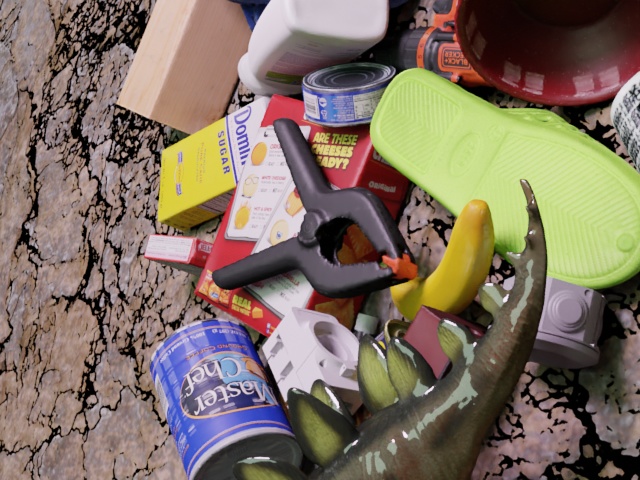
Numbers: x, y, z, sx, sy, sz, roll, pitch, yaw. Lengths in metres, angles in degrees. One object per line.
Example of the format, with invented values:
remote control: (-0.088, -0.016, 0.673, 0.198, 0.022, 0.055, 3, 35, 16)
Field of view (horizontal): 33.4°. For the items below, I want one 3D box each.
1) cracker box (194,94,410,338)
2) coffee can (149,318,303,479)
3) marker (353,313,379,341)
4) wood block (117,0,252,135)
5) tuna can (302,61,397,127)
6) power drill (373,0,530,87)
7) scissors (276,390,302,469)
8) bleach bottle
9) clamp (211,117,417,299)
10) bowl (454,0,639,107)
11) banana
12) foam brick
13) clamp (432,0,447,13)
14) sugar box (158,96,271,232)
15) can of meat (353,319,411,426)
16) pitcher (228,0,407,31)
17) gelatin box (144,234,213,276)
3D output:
cracker box: (-0.013, -0.015, 0.999, 0.164, 0.072, 0.214, 23, 92, 48)
coffee can: (-0.087, 0.155, 0.963, 0.103, 0.102, 0.140, -51, 44, 22)
marker: (0.027, 0.125, 0.939, 0.020, 0.020, 0.121, 11, 83, 50)
wood block: (-0.139, -0.228, 1.209, 0.090, 0.090, 0.206, 27, 96, 51)
tuna can: (0.027, -0.130, 0.942, 0.086, 0.086, 0.034, 26, 131, 50)
power drill: (0.117, -0.224, 0.906, 0.185, 0.057, 0.188, 16, 110, 46)
scissors: (-0.055, 0.142, 1.027, 0.096, 0.016, 0.202, -51, 44, 20)
bleach bottle: (-0.028, -0.186, 1.026, 0.251, 0.102, 0.068, 160, 115, -67)
clamp: (-0.006, 0.001, 0.906, 0.210, 0.036, 0.164, 33, 100, 42)
bowl: (0.182, -0.175, 0.788, 0.162, 0.162, 0.055, -28, 36, 39)
banana: (0.094, 0.028, 0.844, 0.069, 0.037, 0.198, 55, 155, 3)
foam brick: (0.106, 0.091, 0.819, 0.053, 0.078, 0.051, 37, 103, 46)
clamp: (0.161, -0.273, 0.924, 0.172, 0.039, 0.120, -13, 84, 42)
sugar box: (-0.104, -0.080, 1.146, 0.177, 0.048, 0.093, -24, 58, 42)
can of meat: (0.059, 0.131, 0.873, 0.084, 0.057, 0.102, -45, 45, 31)
pitcher: (-0.008, -0.284, 1.070, 0.243, 0.149, 0.145, 22, 76, 47)
gelatin box: (-0.129, 0.017, 1.114, 0.089, 0.073, 0.030, 3, 76, 49)
